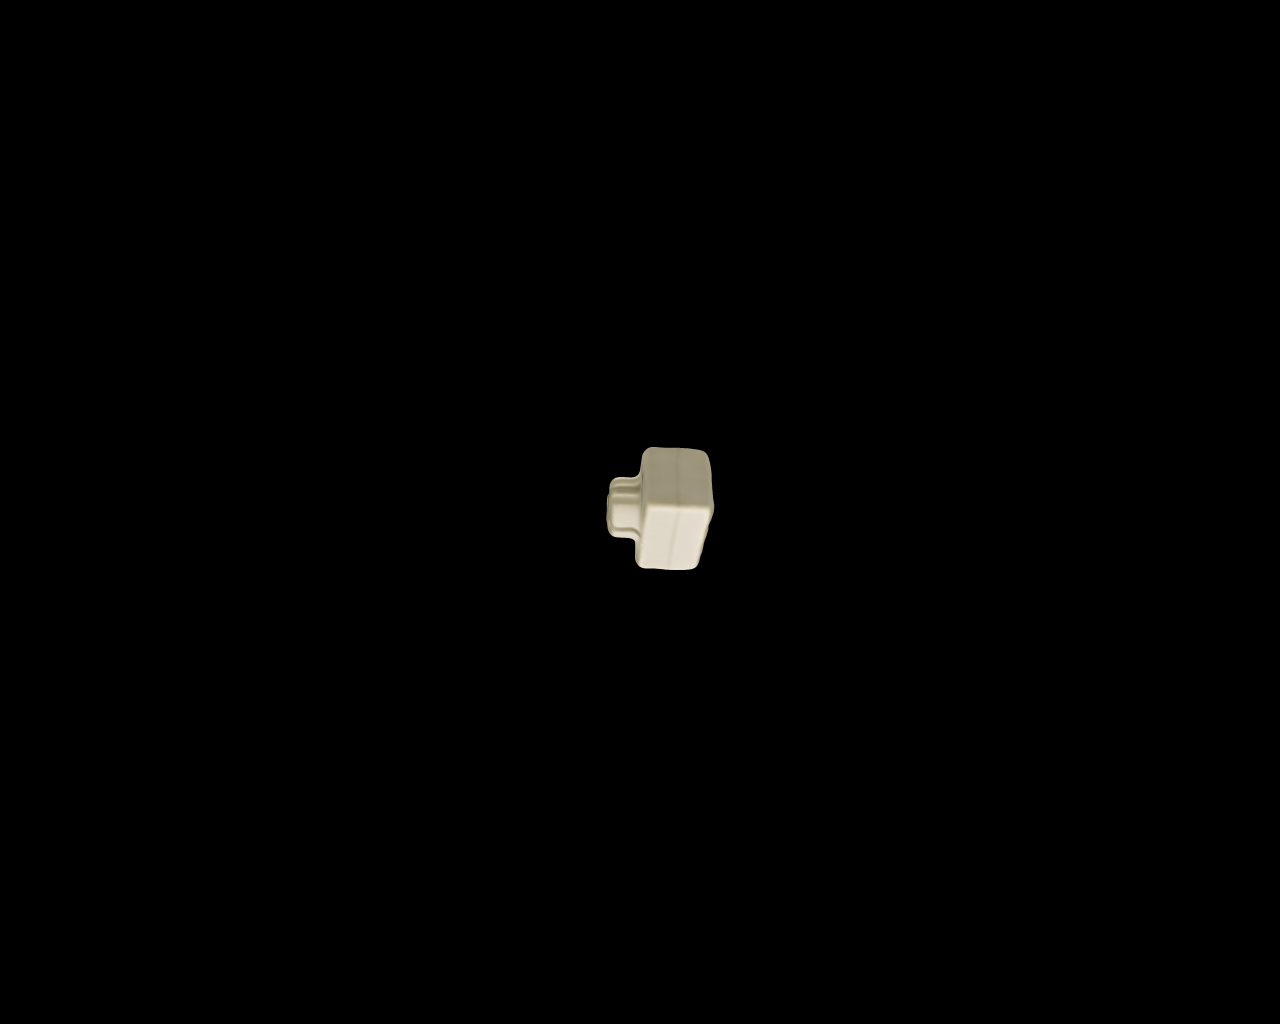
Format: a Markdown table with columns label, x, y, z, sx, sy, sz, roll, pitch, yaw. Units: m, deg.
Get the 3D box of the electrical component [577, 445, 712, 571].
| label | x | y | z | sx | sy | sz | roll | pitch | yaw |
| --- | --- | --- | --- | --- | --- | --- | --- | --- | --- |
| electrical component | 0.001 | -0.003 | 0.650 | 0.077 | 0.047 | 0.065 | 3 | -37 | -4 |
